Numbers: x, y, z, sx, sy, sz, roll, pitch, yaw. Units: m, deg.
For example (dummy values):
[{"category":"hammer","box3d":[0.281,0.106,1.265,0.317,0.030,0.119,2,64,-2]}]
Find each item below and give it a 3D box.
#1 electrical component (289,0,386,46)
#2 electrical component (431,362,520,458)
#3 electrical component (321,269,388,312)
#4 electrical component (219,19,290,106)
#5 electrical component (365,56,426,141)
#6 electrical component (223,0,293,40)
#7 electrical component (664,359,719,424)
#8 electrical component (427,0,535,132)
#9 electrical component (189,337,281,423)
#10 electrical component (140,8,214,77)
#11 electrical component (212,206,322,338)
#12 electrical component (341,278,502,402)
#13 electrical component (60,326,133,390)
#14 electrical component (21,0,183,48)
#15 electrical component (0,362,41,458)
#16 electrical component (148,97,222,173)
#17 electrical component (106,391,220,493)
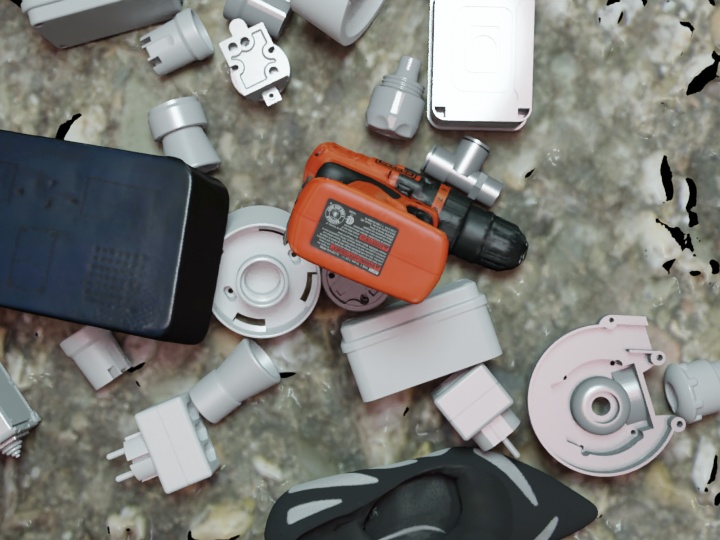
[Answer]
[{"category":"electrical component","box3d":[-0.013,-0.232,0.814,0.060,0.108,0.108,30,90,8]},{"category":"electrical component","box3d":[0.097,0.112,0.825,0.047,0.066,0.076,-39,88,0]},{"category":"electrical component","box3d":[0.000,0.000,0.833,0.055,0.047,0.055,1,102,4]},{"category":"electrical component","box3d":[-0.080,-0.158,0.837,0.048,0.055,0.066,-26,89,1]},{"category":"electrical component","box3d":[0.031,-0.135,0.841,0.043,0.043,0.062,18,89,1]},{"category":"electrical component","box3d":[-0.079,-0.207,0.846,0.046,0.040,0.040,26,90,-4]},{"category":"electrical component","box3d":[0.271,0.089,0.833,0.062,0.048,0.048,-14,89,-5]},{"category":"electrical component","box3d":[0.093,-0.166,0.833,0.078,0.057,0.113,2,90,1]},{"category":"electrical component","box3d":[-0.101,0.089,0.842,0.065,0.044,0.044,-38,89,6]},{"category":"electrical component","box3d":[-0.144,-0.178,0.848,0.046,0.040,0.040,-26,89,7]},{"category":"electrical component","box3d":[-0.077,0.003,0.843,0.099,0.064,0.099,-1,101,-5]},{"category":"electrical component","box3d":[0.044,0.051,0.821,0.113,0.078,0.057,-19,92,1]},{"category":"electrical component","box3d":[-0.206,0.066,0.846,0.040,0.040,0.046,-34,94,1]},{"category":"electrical component","box3d":[-0.200,-0.219,0.830,0.113,0.078,0.057,-15,86,1]},{"category":"electrical component","box3d":[-0.300,0.110,0.835,0.061,0.062,0.096,-34,89,1]},{"category":"electrical component","box3d":[-0.138,-0.102,0.843,0.045,0.045,0.055,-19,89,1]},{"category":"electrical component","box3d":[-0.159,0.141,0.839,0.077,0.047,0.065,-23,89,1]}]
